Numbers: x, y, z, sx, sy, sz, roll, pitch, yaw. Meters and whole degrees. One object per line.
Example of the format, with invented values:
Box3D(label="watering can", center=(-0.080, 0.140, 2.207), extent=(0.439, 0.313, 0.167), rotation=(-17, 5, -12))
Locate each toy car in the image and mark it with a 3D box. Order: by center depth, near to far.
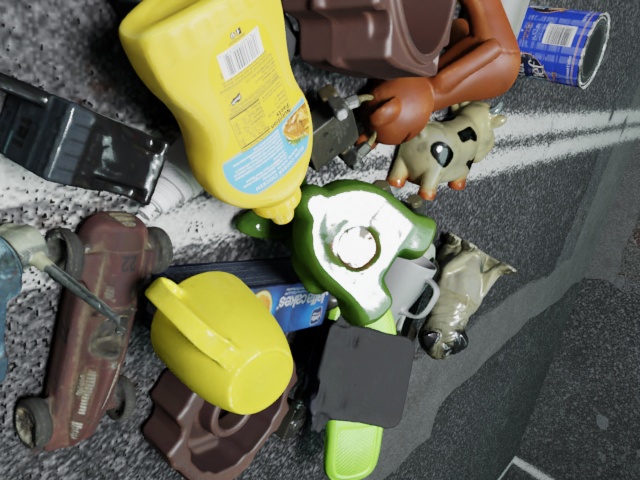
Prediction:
Box3D(label="toy car", center=(-0.172, 0.076, 0.414), extent=(0.089, 0.053, 0.202), rotation=(-1, 111, -57))
Box3D(label="toy car", center=(0.133, 0.096, 0.842), extent=(0.073, 0.056, 0.201), rotation=(-11, 121, -58))

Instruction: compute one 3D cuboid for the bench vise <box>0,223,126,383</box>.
Box3D(label="bench vise", center=(-0.225, 0.005, 0.233), extent=(0.223, 0.129, 0.240), rotation=(-29, 139, -41))

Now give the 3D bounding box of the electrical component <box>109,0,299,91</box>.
Box3D(label="electrical component", center=(-0.081, -0.149, 0.387), extent=(0.115, 0.058, 0.134), rotation=(-62, 147, -7))

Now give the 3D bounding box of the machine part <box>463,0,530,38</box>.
Box3D(label="machine part", center=(0.232, -0.317, 0.690), extent=(0.079, 0.079, 0.243), rotation=(-8, 117, -52))

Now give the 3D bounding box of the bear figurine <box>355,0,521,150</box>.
Box3D(label="bear figurine", center=(0.117, -0.187, 0.605), extent=(0.196, 0.132, 0.120), rotation=(-22, 170, -6))

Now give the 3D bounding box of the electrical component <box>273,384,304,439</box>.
Box3D(label="electrical component", center=(-0.050, 0.210, 0.653), extent=(0.021, 0.063, 0.094), rotation=(18, 97, -56))

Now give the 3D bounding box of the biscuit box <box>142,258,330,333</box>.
Box3D(label="biscuit box", center=(-0.069, 0.059, 0.531), extent=(0.202, 0.063, 0.059), rotation=(-2, 112, -53))

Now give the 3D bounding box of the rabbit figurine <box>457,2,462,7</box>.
Box3D(label="rabbit figurine", center=(0.211, -0.368, 0.585), extent=(0.121, 0.163, 0.173), rotation=(28, 69, -45))

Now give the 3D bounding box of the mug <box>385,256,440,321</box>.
Box3D(label="mug", center=(0.112, 0.071, 0.756), extent=(0.080, 0.110, 0.107), rotation=(4, 120, -54))

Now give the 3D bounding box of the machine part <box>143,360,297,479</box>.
Box3D(label="machine part", center=(-0.100, 0.170, 0.568), extent=(0.179, 0.056, 0.179), rotation=(-31, 133, -41))

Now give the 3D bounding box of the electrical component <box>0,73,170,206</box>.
Box3D(label="electrical component", center=(-0.158, -0.063, 0.319), extent=(0.119, 0.075, 0.047), rotation=(14, 99, -60))

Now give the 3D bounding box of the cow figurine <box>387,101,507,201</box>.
Box3D(label="cow figurine", center=(0.181, -0.134, 0.737), extent=(0.195, 0.086, 0.127), rotation=(-19, 132, -46))

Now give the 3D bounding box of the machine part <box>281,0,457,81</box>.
Box3D(label="machine part", center=(0.053, -0.238, 0.437), extent=(0.201, 0.087, 0.200), rotation=(-20, 116, -62))

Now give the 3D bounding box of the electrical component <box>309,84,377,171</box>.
Box3D(label="electrical component", center=(0.015, -0.108, 0.537), extent=(0.078, 0.045, 0.102), rotation=(-38, 147, -16))

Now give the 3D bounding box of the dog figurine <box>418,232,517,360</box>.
Box3D(label="dog figurine", center=(0.220, 0.095, 0.911), extent=(0.190, 0.121, 0.172), rotation=(-60, 173, 7))

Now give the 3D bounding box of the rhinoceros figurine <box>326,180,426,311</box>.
Box3D(label="rhinoceros figurine", center=(0.057, 0.008, 0.671), extent=(0.190, 0.073, 0.112), rotation=(-43, 147, -29))

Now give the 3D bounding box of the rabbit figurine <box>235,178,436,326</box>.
Box3D(label="rabbit figurine", center=(-0.001, -0.002, 0.527), extent=(0.159, 0.170, 0.121), rotation=(29, 84, -15))

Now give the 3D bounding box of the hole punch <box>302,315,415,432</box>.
Box3D(label="hole punch", center=(0.037, 0.154, 0.645), extent=(0.116, 0.092, 0.142), rotation=(16, 86, -18))
